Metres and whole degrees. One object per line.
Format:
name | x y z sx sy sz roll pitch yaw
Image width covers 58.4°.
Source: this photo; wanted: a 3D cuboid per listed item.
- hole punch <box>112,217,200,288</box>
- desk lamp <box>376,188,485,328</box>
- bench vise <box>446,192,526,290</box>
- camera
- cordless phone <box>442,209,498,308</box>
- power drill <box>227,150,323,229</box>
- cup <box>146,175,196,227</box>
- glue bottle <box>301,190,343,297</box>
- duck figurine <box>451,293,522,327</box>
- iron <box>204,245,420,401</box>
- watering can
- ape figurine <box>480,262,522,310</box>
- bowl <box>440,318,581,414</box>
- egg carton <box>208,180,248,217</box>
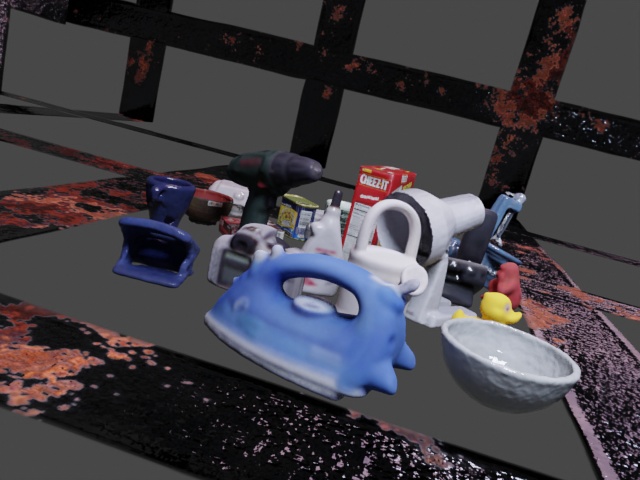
hole punch | -0.232 0.009 0.820 0.108 0.091 0.101 14 13 0
desk lamp | 0.179 0.025 0.916 0.204 0.213 0.117 3 17 -41
bench vise | 0.344 0.002 1.180 0.208 0.220 0.121 4 16 -38
camera | -0.078 0.028 0.880 0.143 0.101 0.137 18 13 16
cordless phone | 0.249 0.021 1.076 0.148 0.185 0.094 11 13 -11
power drill | -0.092 -0.059 0.996 0.076 0.208 0.228 2 17 -43
cup | -0.289 -0.064 1.067 0.091 0.095 0.118 15 13 5
glue bottle | 0.008 0.003 0.917 0.078 0.173 0.037 10 13 -18
duck figurine | 0.257 0.121 0.877 0.104 0.086 0.078 16 13 10
iron | -0.013 0.075 0.652 0.257 0.141 0.119 18 13 19
watering can | 0.091 0.041 0.791 0.101 0.194 0.172 2 17 -43
ape figurine | 0.363 0.087 1.125 0.076 0.092 0.078 19 13 22
bowl | 0.218 0.159 0.690 0.167 0.075 0.167 13 13 -3
egg carton | -0.196 -0.097 1.371 0.150 0.069 0.107 12 13 -8
